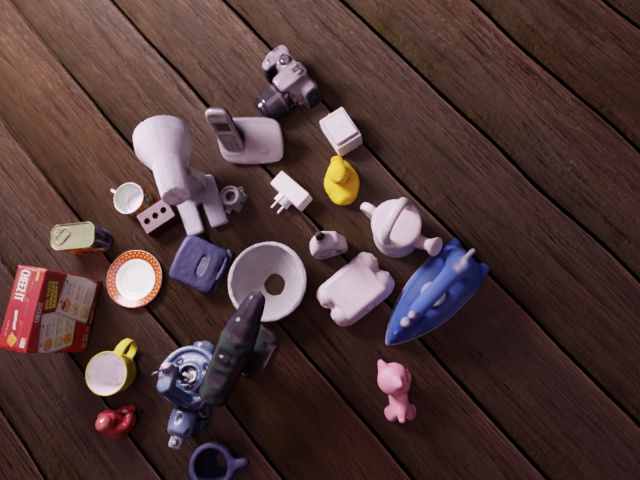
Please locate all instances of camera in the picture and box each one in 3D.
[{"bbox_3d":[-0.090,-0.340,1.270,0.137,0.101,0.143,-39,77,0],"label":"camera"}]

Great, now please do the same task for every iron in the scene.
[{"bbox_3d":[0.218,0.112,1.124,0.118,0.141,0.258,42,88,13],"label":"iron"}]

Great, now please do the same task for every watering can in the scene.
[{"bbox_3d":[0.159,-0.027,1.131,0.172,0.194,0.101,9,81,10],"label":"watering can"}]

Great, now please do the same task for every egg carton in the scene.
[{"bbox_3d":[0.074,0.103,1.183,0.150,0.069,0.107,-40,77,-1],"label":"egg carton"}]

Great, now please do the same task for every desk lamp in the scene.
[{"bbox_3d":[-0.291,-0.132,1.203,0.118,0.214,0.203,-23,77,4],"label":"desk lamp"}]

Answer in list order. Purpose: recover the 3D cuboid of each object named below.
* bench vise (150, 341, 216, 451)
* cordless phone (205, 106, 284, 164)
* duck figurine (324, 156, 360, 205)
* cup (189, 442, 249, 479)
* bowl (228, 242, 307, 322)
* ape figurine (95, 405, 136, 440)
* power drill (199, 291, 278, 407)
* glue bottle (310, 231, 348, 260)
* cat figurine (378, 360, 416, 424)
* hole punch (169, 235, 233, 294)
[{"bbox_3d":[-0.259,0.303,1.116,0.121,0.220,0.207,-9,79,7],"label":"bench vise"},{"bbox_3d":[-0.158,-0.231,1.216,0.147,0.185,0.094,-2,79,8],"label":"cordless phone"},{"bbox_3d":[0.043,-0.130,1.221,0.077,0.086,0.104,-9,79,6],"label":"duck figurine"},{"bbox_3d":[-0.191,0.444,1.145,0.117,0.095,0.092,-10,78,6],"label":"cup"},{"bbox_3d":[-0.105,0.092,1.207,0.167,0.075,0.167,-1,80,8],"label":"bowl"},{"bbox_3d":[-0.432,0.380,1.192,0.077,0.092,0.076,19,83,11],"label":"ape figurine"},{"bbox_3d":[-0.150,0.211,1.124,0.075,0.208,0.230,25,84,12],"label":"power drill"},{"bbox_3d":[0.011,0.004,1.157,0.078,0.173,0.037,-14,78,6],"label":"glue bottle"},{"bbox_3d":[0.149,0.293,1.113,0.067,0.118,0.128,-11,78,6],"label":"cat figurine"},{"bbox_3d":[-0.253,0.052,1.227,0.101,0.091,0.109,22,84,11],"label":"hole punch"}]
